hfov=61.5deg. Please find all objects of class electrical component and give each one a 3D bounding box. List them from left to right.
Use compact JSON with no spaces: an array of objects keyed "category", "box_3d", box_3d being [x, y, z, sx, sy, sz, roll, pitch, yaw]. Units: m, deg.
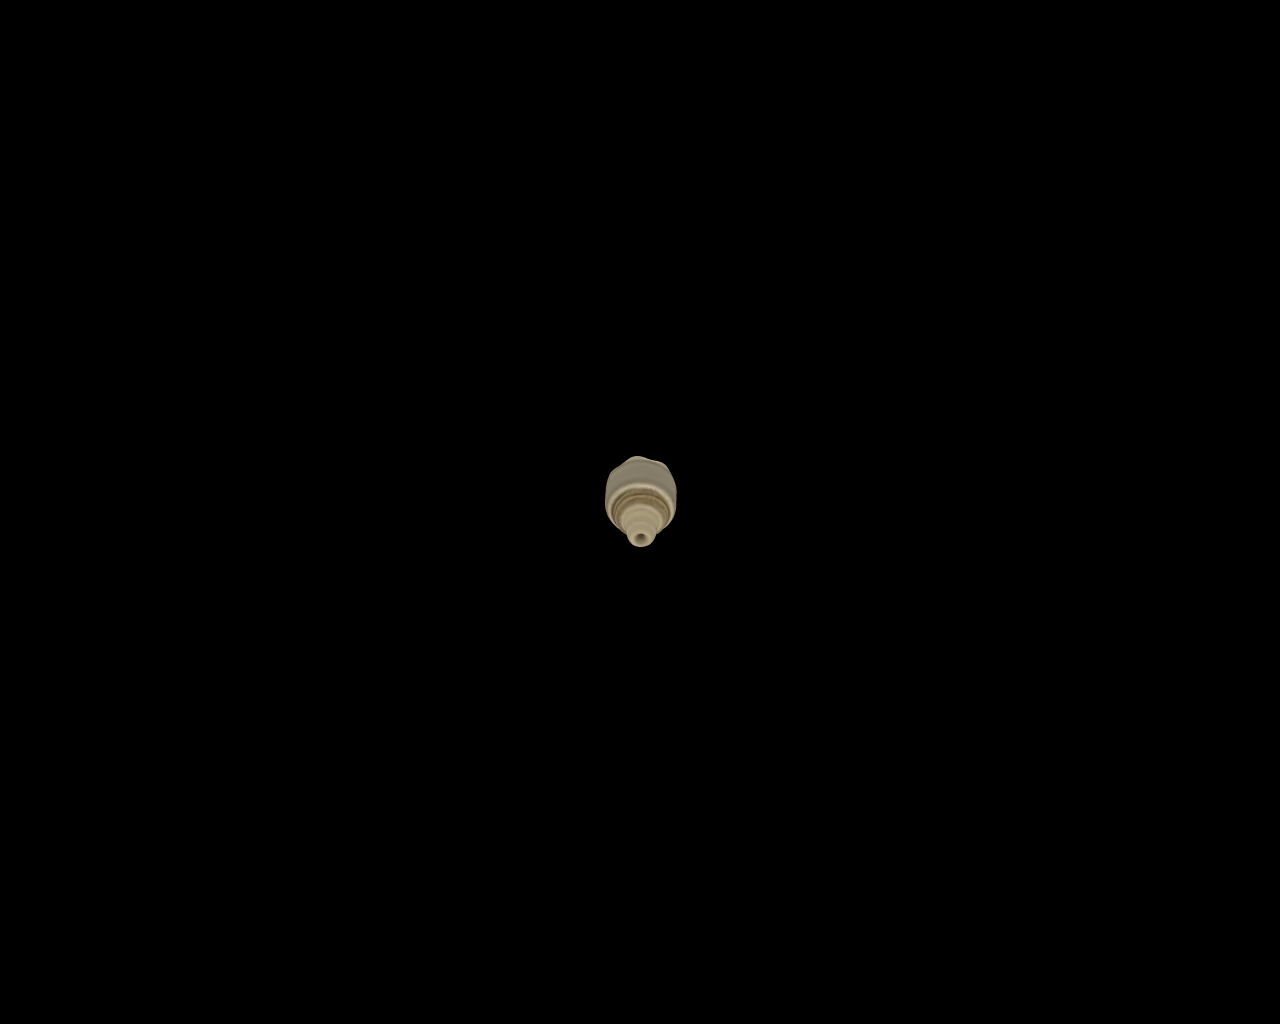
[{"category":"electrical component","box_3d":[0.001,-0.003,0.650,0.043,0.043,0.062,0,38,0]}]
